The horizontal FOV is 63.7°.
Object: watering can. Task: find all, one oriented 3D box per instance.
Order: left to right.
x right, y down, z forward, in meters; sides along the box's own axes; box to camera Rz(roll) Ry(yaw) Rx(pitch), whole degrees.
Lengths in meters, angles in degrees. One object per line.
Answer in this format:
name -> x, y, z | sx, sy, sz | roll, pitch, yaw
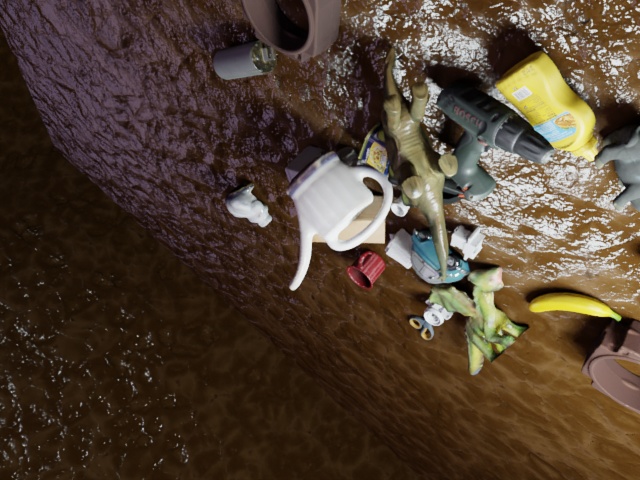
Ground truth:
watering can -> 0.004, -0.061, 1.210 | 0.226, 0.346, 0.104 | 50, -173, 9

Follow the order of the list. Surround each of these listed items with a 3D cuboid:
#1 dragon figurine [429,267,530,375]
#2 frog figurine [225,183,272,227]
dragon figurine -> 0.384, 0.202, 1.328 | 0.245, 0.124, 0.401 | 45, 147, 18
frog figurine -> -0.246, -0.106, 1.760 | 0.136, 0.125, 0.158 | -14, 108, 37
